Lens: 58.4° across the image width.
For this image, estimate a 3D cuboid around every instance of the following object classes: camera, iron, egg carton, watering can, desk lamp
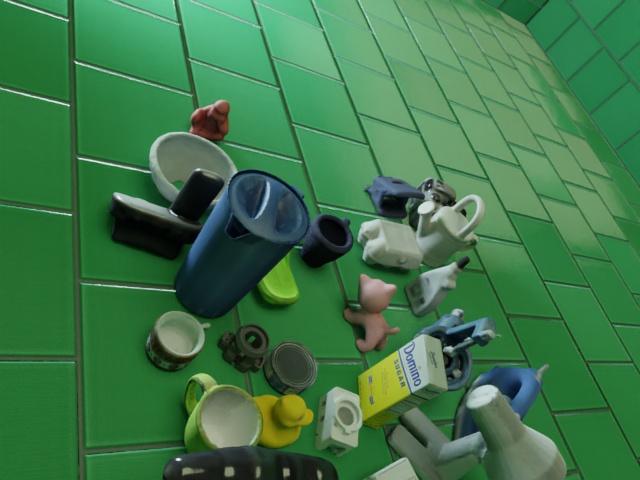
[{"bbox_3d":[0.306,-0.080,1.443,0.137,0.100,0.143,30,41,-15],"label":"camera"},{"bbox_3d":[0.351,0.324,1.085,0.118,0.141,0.259,49,39,7],"label":"iron"},{"bbox_3d":[0.155,0.014,1.255,0.151,0.069,0.107,10,49,-34],"label":"egg carton"},{"bbox_3d":[0.298,-0.030,1.317,0.173,0.193,0.101,6,51,-36],"label":"watering can"},{"bbox_3d":[0.256,0.337,0.936,0.203,0.213,0.118,45,39,2],"label":"desk lamp"}]

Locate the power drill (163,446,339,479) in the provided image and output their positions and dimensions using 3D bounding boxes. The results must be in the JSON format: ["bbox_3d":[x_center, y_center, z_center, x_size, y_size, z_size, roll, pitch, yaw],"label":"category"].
[{"bbox_3d":[-0.103,0.301,0.669,0.230,0.208,0.075,12,48,-33],"label":"power drill"}]

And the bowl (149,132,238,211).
[{"bbox_3d":[-0.235,-0.110,1.033,0.168,0.074,0.167,23,43,-23],"label":"bowl"}]

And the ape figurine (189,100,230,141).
[{"bbox_3d":[-0.214,-0.247,1.161,0.078,0.092,0.076,42,39,-2],"label":"ape figurine"}]

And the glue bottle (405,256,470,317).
[{"bbox_3d":[0.249,0.087,1.187,0.037,0.173,0.078,9,49,-34],"label":"glue bottle"}]

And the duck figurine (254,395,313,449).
[{"bbox_3d":[-0.060,0.256,0.843,0.105,0.086,0.077,25,42,-21],"label":"duck figurine"}]

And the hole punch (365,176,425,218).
[{"bbox_3d":[0.180,-0.116,1.377,0.109,0.091,0.101,1,55,-40],"label":"hole punch"}]

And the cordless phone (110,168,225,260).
[{"bbox_3d":[-0.240,-0.065,0.901,0.148,0.184,0.094,17,45,-28],"label":"cordless phone"}]

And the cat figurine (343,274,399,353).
[{"bbox_3d":[0.105,0.130,1.070,0.067,0.117,0.127,-4,58,-42],"label":"cat figurine"}]

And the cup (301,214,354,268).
[{"bbox_3d":[0.010,0.004,1.122,0.091,0.094,0.118,44,39,2],"label":"cup"}]

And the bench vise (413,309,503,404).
[{"bbox_3d":[0.242,0.180,1.060,0.122,0.219,0.207,29,41,-16],"label":"bench vise"}]
